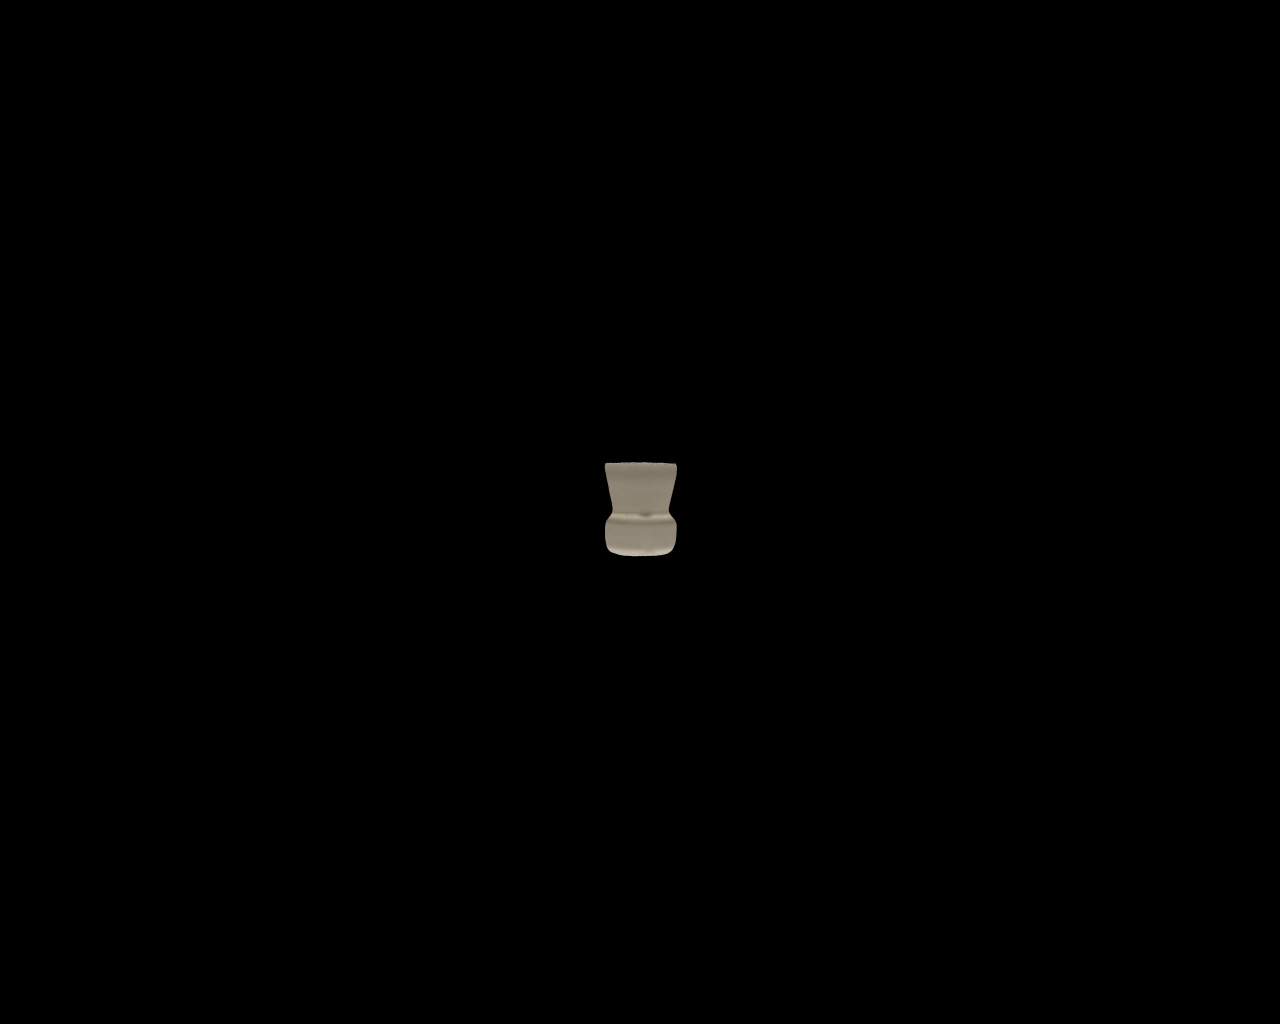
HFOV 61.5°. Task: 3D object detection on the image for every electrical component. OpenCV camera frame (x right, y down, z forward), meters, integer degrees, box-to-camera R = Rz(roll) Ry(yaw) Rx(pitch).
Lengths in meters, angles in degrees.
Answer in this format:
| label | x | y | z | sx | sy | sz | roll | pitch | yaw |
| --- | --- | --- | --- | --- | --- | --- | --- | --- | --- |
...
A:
| label | x | y | z | sx | sy | sz | roll | pitch | yaw |
| --- | --- | --- | --- | --- | --- | --- | --- | --- | --- |
| electrical component | 0.001 | -0.003 | 0.650 | 0.045 | 0.055 | 0.045 | 0 | 4 | 0 |
